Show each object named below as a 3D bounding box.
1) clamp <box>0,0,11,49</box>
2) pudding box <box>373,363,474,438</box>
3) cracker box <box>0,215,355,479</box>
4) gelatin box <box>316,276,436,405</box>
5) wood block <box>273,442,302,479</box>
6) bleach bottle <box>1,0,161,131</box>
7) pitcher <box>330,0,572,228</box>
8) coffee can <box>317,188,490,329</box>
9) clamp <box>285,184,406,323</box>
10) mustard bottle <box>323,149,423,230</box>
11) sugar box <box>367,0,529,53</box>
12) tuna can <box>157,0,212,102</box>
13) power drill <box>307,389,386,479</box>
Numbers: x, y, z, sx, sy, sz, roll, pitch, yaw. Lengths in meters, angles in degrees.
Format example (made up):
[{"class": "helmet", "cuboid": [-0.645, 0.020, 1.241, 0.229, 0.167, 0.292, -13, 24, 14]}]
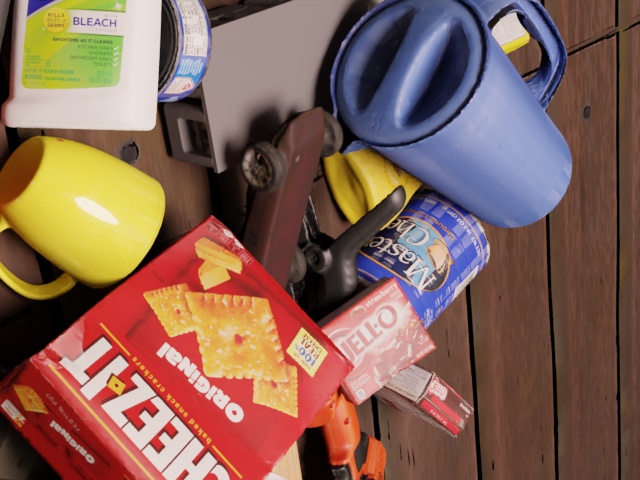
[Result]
[{"class": "clamp", "cuboid": [-0.231, -0.196, 0.645, 0.164, 0.036, 0.210, -40, 130, -34]}, {"class": "pudding box", "cuboid": [0.081, 0.140, 1.032, 0.039, 0.114, 0.090, -58, 136, -13]}, {"class": "cracker box", "cuboid": [-0.091, 0.098, 0.744, 0.164, 0.072, 0.213, 48, 39, -1]}, {"class": "gelatin box", "cuboid": [0.043, 0.084, 0.903, 0.089, 0.030, 0.073, -33, 99, -16]}, {"class": "wood block", "cuboid": [-0.075, 0.201, 0.895, 0.090, 0.091, 0.206, -28, 121, -40]}, {"class": "bleach bottle", "cuboid": [-0.155, -0.199, 0.698, 0.068, 0.102, 0.251, -56, 148, -84]}, {"class": "pitcher", "cuboid": [0.131, -0.102, 0.889, 0.242, 0.149, 0.145, 30, 67, -53]}, {"class": "coffee can", "cuboid": [0.079, 0.032, 1.005, 0.140, 0.103, 0.103, -43, 130, -31]}, {"class": "clamp", "cuboid": [-0.006, 0.001, 0.923, 0.039, 0.120, 0.172, -23, 141, -57]}, {"class": "mustard bottle", "cuboid": [0.087, -0.097, 1.009, 0.191, 0.058, 0.096, -41, 120, -33]}, {"class": "sugar box", "cuboid": [0.115, -0.199, 0.997, 0.175, 0.048, 0.093, -27, 90, -37]}, {"class": "tuna can", "cuboid": [-0.116, -0.140, 0.752, 0.033, 0.086, 0.086, -7, 106, -49]}, {"class": "power drill", "cuboid": [0.013, 0.199, 0.969, 0.184, 0.057, 0.187, -76, 155, -58]}]
